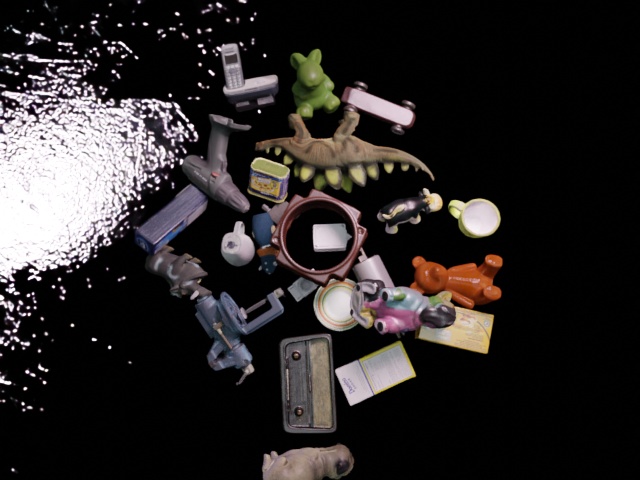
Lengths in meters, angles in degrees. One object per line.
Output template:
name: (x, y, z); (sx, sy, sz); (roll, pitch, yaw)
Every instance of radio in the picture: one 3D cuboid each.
radio: (-0.030, 0.342, 1.293); (0.131, 0.073, 0.229); (-3, 79, 1)

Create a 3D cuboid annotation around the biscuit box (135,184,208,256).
biscuit box: (-0.370, -0.051, 1.341); (0.063, 0.059, 0.203); (37, 55, 7)

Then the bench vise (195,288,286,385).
bench vise: (-0.181, 0.206, 1.303); (0.241, 0.129, 0.223); (-32, 83, 0)

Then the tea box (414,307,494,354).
tea box: (0.325, 0.211, 1.308); (0.170, 0.068, 0.098); (14, 81, 3)

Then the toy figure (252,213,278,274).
toy figure: (-0.134, 0.009, 1.363); (0.058, 0.064, 0.154); (-11, 90, -34)

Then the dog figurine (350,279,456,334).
dog figurine: (0.201, 0.154, 1.232); (0.219, 0.192, 0.108); (5, 95, -31)

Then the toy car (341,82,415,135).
toy car: (0.154, -0.348, 1.422); (0.202, 0.053, 0.089); (21, 91, 2)

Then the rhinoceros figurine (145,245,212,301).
rhinoceros figurine: (-0.354, 0.085, 1.351); (0.190, 0.073, 0.112); (31, 81, 7)

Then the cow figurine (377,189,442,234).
cow figurine: (0.231, -0.082, 1.350); (0.167, 0.098, 0.068); (-24, 74, -2)

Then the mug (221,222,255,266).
mug: (-0.206, 0.007, 1.343); (0.081, 0.107, 0.109); (13, 82, 3)

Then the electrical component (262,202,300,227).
electrical component: (-0.104, -0.073, 1.397); (0.094, 0.021, 0.063); (37, 83, 9)

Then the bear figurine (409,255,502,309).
bear figurine: (0.324, 0.091, 1.303); (0.196, 0.132, 0.120); (15, 64, -1)

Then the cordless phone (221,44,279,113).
cordless phone: (-0.191, -0.447, 1.439); (0.147, 0.088, 0.184); (-12, 75, 0)

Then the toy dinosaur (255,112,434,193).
toy dinosaur: (0.055, -0.221, 1.382); (0.472, 0.105, 0.198); (2, 87, 12)

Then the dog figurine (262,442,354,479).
dog figurine: (-0.023, 0.521, 1.217); (0.191, 0.172, 0.121); (-16, 91, 6)

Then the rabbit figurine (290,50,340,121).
rabbit figurine: (-0.016, -0.410, 1.379); (0.121, 0.170, 0.159); (-10, 80, 0)

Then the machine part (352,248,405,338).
machine part: (0.148, 0.127, 1.325); (0.079, 0.079, 0.243); (-26, 79, -3)

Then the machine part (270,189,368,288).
machine part: (-0.003, -0.004, 1.285); (0.201, 0.087, 0.201); (27, 79, 7)

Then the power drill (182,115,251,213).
power drill: (-0.239, -0.199, 1.352); (0.232, 0.086, 0.207); (27, 113, 28)
